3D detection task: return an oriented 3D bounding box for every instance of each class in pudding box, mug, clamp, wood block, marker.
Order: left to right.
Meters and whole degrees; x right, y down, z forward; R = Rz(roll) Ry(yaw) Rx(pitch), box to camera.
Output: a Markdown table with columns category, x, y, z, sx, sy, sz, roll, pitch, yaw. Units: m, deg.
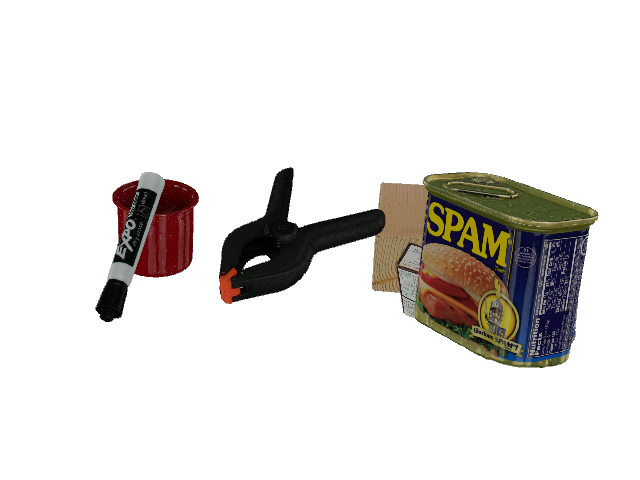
| category | x | y | z | sx | sy | sz | roll | pitch | yaw |
| --- | --- | --- | --- | --- | --- | --- | --- | --- | --- |
| marker | -0.137 | 0.004 | 0.770 | 0.020 | 0.121 | 0.020 | 10 | -31 | 6 |
| mug | -0.187 | -0.017 | 1.179 | 0.093 | 0.081 | 0.117 | -13 | 32 | -30 |
| clamp | -0.038 | -0.007 | 0.964 | 0.171 | 0.039 | 0.120 | -31 | 45 | -33 |
| wood block | 0.129 | -0.007 | 1.609 | 0.091 | 0.090 | 0.206 | 4 | 25 | 3 |
| pudding box | 0.139 | 0.057 | 1.128 | 0.114 | 0.039 | 0.090 | 18 | -35 | 24 |

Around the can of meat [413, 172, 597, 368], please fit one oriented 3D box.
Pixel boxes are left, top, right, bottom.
| category | x | y | z | sx | sy | sz | roll | pitch | yaw |
| --- | --- | --- | --- | --- | --- | --- | --- | --- | --- |
| can of meat | 0.098 | 0.015 | 0.592 | 0.057 | 0.084 | 0.102 | -6 | 20 | -32 |

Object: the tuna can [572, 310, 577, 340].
| category | x | y | z | sx | sy | sz | roll | pitch | yaw |
| --- | --- | --- | --- | --- | --- | --- | --- | --- | --- |
| tuna can | 0.144 | 0.049 | 0.779 | 0.086 | 0.034 | 0.086 | 0 | 21 | 0 |
